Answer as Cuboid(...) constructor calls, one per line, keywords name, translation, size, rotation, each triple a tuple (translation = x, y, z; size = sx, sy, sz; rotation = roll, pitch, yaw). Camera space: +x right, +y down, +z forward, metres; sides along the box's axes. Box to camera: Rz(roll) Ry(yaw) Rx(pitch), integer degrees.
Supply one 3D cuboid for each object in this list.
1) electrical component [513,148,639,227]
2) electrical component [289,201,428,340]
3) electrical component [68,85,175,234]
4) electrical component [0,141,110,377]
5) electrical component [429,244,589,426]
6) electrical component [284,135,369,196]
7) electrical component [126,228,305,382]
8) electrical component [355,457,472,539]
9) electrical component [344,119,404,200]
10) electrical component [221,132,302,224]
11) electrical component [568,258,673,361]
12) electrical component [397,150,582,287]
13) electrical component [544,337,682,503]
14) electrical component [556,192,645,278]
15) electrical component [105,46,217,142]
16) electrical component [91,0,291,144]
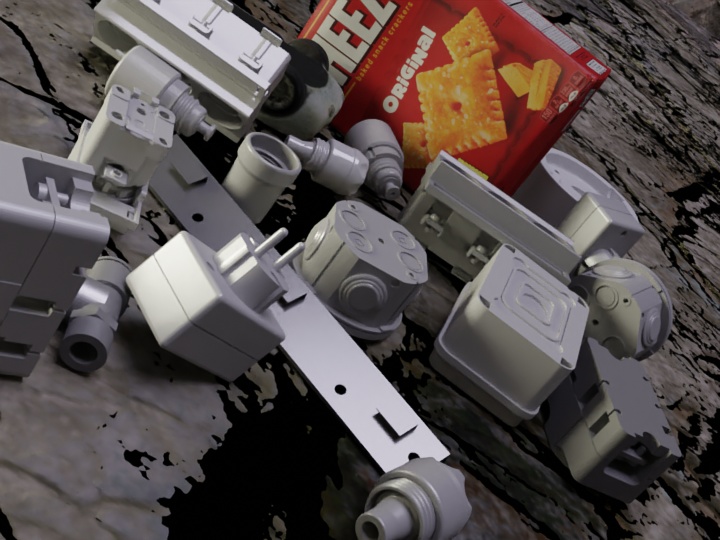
Cuboid(name="electrical component", translation=(0.181, -0.050, 0.941), size=(0.108, 0.060, 0.108), rotation=(28, 27, -16))
Cuboid(name="electrical component", translation=(0.000, 0.000, 0.663), size=(0.080, 0.051, 0.080), rotation=(28, 29, -17))
Cuboid(name="electrical component", translation=(-0.133, -0.063, 0.593), size=(0.042, 0.063, 0.081), rotation=(24, 30, -22))
Cuboid(name="electrical component", translation=(-0.153, -0.004, 0.450), size=(0.056, 0.089, 0.050), rotation=(14, 35, -37))
Cuboid(name="electrical component", translation=(0.099, 0.041, 0.708), size=(0.078, 0.057, 0.113), rotation=(37, 27, 1))
Cuboid(name="electrical component", translation=(-0.026, -0.079, 0.773), size=(0.061, 0.035, 0.035), rotation=(24, 30, -20))
Cuboid(name="electrical component", translation=(-0.061, 0.008, 0.532), size=(0.047, 0.077, 0.066), rotation=(55, 8, 32))
Cuboid(name="electrical component", translation=(0.023, 0.117, 0.518), size=(0.043, 0.043, 0.062), rotation=(48, 30, 21))
Cuboid(name="electrical component", translation=(0.014, -0.081, 0.817), size=(0.040, 0.040, 0.078), rotation=(18, 32, -32))
Cuboid(name="electrical component", translation=(-0.065, -0.057, 0.681), size=(0.040, 0.046, 0.040), rotation=(28, 29, -17))
Cuboid(name="electrical component", translation=(0.186, 0.034, 0.798), size=(0.080, 0.080, 0.051), rotation=(48, 34, 20))
Cuboid(name="electrical component", translation=(0.091, -0.024, 0.786), size=(0.121, 0.063, 0.078), rotation=(34, 16, -6))
Cuboid(name="electrical component", translation=(0.157, 0.098, 0.688), size=(0.050, 0.055, 0.089), rotation=(25, 30, -22))
Cuboid(name="electrical component", translation=(0.187, -0.004, 0.853), size=(0.047, 0.083, 0.075), rotation=(11, 37, -40))
Cuboid(name="electrical component", translation=(-0.128, -0.111, 0.697), size=(0.078, 0.040, 0.040), rotation=(36, 27, -3))
Cuboid(name="electrical component", translation=(-0.114, -0.152, 0.735), size=(0.121, 0.078, 0.063), rotation=(35, 67, -4))
